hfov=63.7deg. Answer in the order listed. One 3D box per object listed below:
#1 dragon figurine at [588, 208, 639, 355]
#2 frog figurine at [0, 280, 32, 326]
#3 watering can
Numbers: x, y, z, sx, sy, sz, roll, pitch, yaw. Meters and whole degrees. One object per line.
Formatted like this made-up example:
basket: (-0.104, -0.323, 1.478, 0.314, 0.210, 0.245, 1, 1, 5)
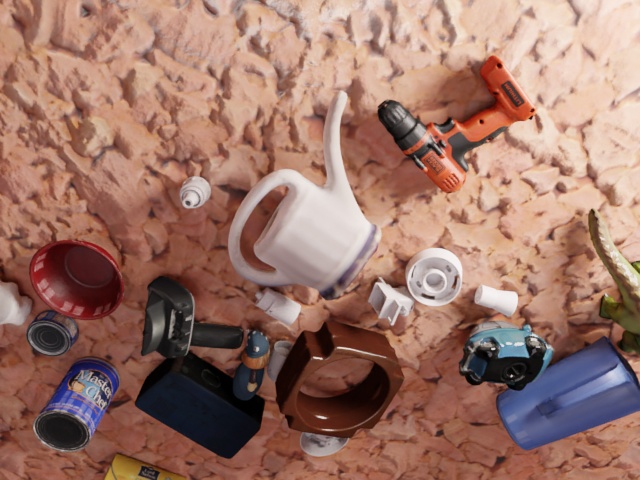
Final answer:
dragon figurine: (0.538, 0.156, 0.816, 0.121, 0.248, 0.405, -31, 113, 21)
frog figurine: (-0.601, 0.093, 0.916, 0.159, 0.124, 0.135, 6, 114, -42)
watering can: (0.002, -0.041, 0.810, 0.223, 0.106, 0.343, 33, 113, -15)
